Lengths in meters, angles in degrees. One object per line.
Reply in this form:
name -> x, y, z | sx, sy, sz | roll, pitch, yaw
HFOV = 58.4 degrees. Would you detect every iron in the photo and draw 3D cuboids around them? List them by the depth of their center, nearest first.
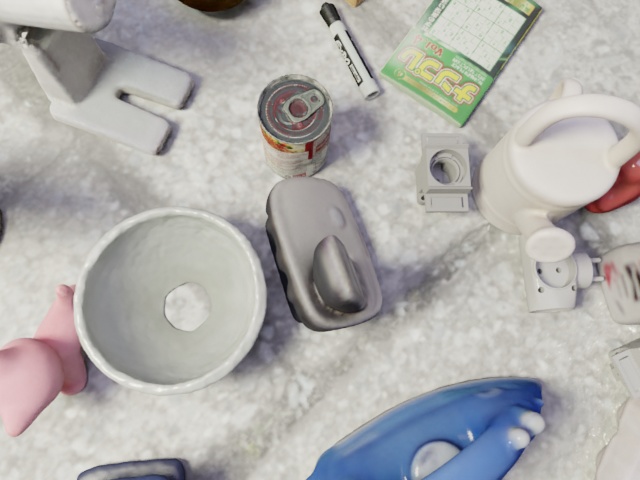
iron -> 0.105, 0.188, 0.475 | 0.258, 0.141, 0.118 | -32, 80, -9

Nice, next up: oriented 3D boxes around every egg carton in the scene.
egg carton -> 0.298, 0.221, 0.513 | 0.107, 0.069, 0.150 | 30, 78, 4

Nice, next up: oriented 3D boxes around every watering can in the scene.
watering can -> 0.214, -0.066, 0.511 | 0.101, 0.194, 0.173 | -7, 77, -4

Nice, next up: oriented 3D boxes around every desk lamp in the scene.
desk lamp -> -0.238, -0.191, 0.509 | 0.203, 0.213, 0.118 | 20, 77, 2

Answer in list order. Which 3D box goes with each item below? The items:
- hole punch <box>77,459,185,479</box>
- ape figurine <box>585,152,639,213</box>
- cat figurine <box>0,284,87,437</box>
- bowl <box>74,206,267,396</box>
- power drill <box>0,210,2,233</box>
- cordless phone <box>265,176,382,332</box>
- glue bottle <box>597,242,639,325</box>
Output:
hole punch -> -0.163, 0.242, 0.476 | 0.108, 0.091, 0.101 | -6, 77, -4
ape figurine -> 0.294, -0.067, 0.567 | 0.076, 0.092, 0.078 | 22, 77, 3
cat figurine -> -0.238, 0.096, 0.492 | 0.067, 0.118, 0.128 | 22, 77, 3
bowl -> -0.130, 0.057, 0.528 | 0.167, 0.075, 0.167 | 1, 77, -2
power drill -> -0.361, -0.031, 0.469 | 0.229, 0.208, 0.076 | 11, 77, 0
cordless phone -> 0.005, 0.002, 0.490 | 0.094, 0.185, 0.147 | -21, 79, -7
glue bottle -> 0.308, 0.031, 0.504 | 0.037, 0.173, 0.078 | -12, 78, -5
